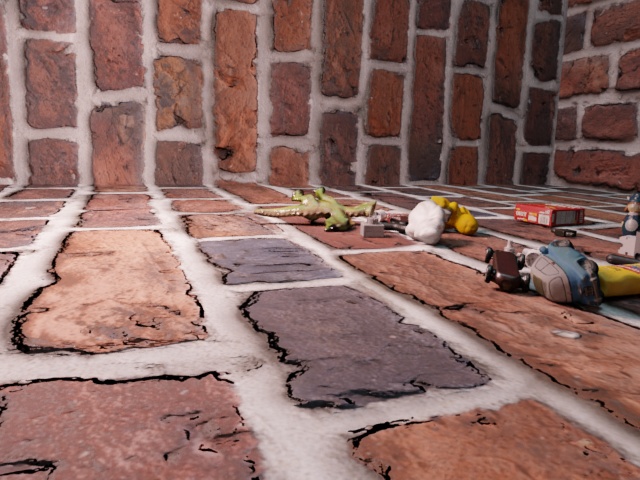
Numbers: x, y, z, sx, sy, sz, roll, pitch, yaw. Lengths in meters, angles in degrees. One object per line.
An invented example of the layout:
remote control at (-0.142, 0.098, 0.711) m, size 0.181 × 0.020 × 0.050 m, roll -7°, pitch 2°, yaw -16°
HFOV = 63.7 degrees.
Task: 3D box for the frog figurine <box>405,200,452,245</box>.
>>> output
frog figurine at (0.310, -0.046, 1.521) m, size 0.135 × 0.123 × 0.161 m, roll -31°, pitch -1°, yaw 35°

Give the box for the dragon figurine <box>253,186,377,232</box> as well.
dragon figurine at (0.005, -0.088, 1.745) m, size 0.412 × 0.120 × 0.245 m, roll -13°, pitch 24°, yaw -25°
